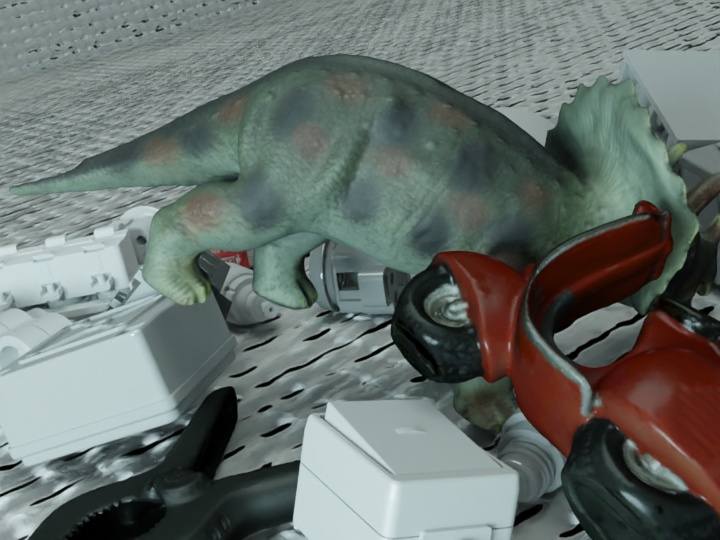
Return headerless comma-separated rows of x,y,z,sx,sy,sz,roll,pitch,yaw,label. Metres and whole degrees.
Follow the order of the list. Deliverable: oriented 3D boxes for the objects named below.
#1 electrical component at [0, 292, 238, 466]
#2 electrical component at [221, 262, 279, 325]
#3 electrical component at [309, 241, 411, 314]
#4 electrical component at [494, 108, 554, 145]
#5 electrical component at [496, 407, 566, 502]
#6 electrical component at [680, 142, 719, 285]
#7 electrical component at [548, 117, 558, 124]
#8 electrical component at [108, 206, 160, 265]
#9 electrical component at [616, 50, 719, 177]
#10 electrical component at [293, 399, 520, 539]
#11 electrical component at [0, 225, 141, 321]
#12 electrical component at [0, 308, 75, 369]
-0.142,0.057,0.629,0.109,0.056,0.108,-19,11,17,electrical component
-0.082,0.020,0.763,0.040,0.040,0.078,-23,23,-28,electrical component
0.000,0.000,0.747,0.057,0.058,0.078,-2,22,18,electrical component
0.104,-0.056,0.774,0.108,0.108,0.060,-8,26,10,electrical component
0.083,0.083,0.496,0.040,0.040,0.078,3,24,35,electrical component
0.234,-0.040,0.664,0.061,0.096,0.061,-16,20,-1,electrical component
0.176,-0.086,0.872,0.061,0.061,0.096,-8,20,9,electrical component
-0.185,-0.020,0.908,0.078,0.058,0.057,-7,23,14,electrical component
0.280,-0.098,0.753,0.186,0.060,0.105,-1,43,-11,electrical component
0.021,0.095,0.444,0.062,0.061,0.096,2,12,-28,electrical component
-0.235,0.010,0.843,0.121,0.063,0.078,-10,20,5,electrical component
-0.233,0.050,0.747,0.138,0.052,0.074,4,25,38,electrical component
